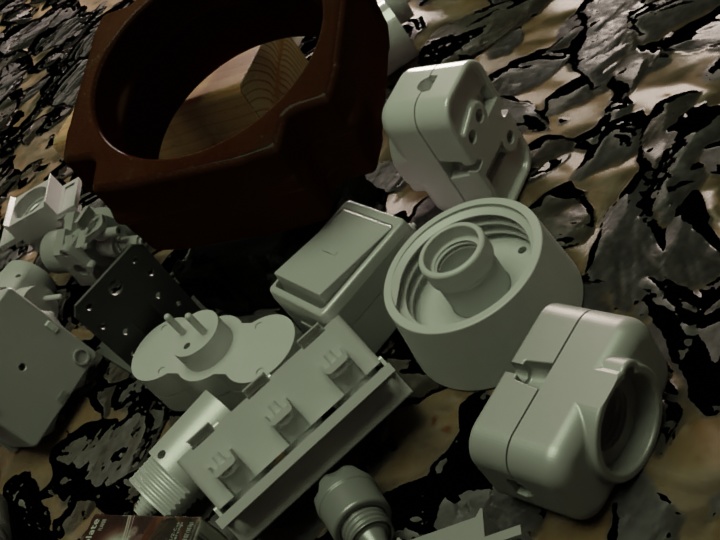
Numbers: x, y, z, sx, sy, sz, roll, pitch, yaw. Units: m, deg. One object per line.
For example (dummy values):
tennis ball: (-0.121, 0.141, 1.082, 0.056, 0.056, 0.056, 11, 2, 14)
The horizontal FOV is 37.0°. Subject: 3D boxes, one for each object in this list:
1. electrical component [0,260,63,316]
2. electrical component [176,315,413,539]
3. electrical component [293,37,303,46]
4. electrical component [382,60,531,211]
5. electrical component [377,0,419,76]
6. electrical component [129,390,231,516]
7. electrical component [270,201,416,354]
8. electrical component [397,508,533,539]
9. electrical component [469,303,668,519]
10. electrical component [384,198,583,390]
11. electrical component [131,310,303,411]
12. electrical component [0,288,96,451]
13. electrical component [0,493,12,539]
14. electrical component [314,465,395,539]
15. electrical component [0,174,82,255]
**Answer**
electrical component: (-0.274, 0.033, 0.879, 0.079, 0.043, 0.077, -7, 46, 34)
electrical component: (-0.037, 0.086, 0.599, 0.121, 0.063, 0.078, -42, -4, -5)
electrical component: (-0.135, -0.184, 0.975, 0.150, 0.061, 0.089, -8, 46, 34)
electrical component: (0.059, -0.082, 0.680, 0.059, 0.095, 0.053, 0, 51, 40)
electrical component: (0.020, -0.214, 0.886, 0.074, 0.052, 0.138, -34, 36, 6)
electrical component: (-0.105, 0.117, 0.650, 0.081, 0.043, 0.043, -48, 38, -12)
electrical component: (0.000, 0.000, 0.671, 0.096, 0.061, 0.062, -49, 38, -14)
electrical component: (0.047, 0.151, 0.485, 0.081, 0.042, 0.063, -25, 34, 21)
electrical component: (0.105, 0.067, 0.518, 0.059, 0.053, 0.095, 11, 58, 45)
electrical component: (0.065, 0.007, 0.610, 0.108, 0.060, 0.108, -23, 39, 20)
electrical component: (-0.095, 0.050, 0.686, 0.138, 0.073, 0.052, -3, 49, 37)
electrical component: (-0.252, 0.071, 0.775, 0.048, 0.100, 0.099, -12, 42, 51)
electrical component: (-0.250, 0.178, 0.708, 0.040, 0.040, 0.078, -37, 37, 1)
electrical component: (0.001, 0.131, 0.555, 0.035, 0.035, 0.061, -39, 39, -1)
electrical component: (-0.268, -0.041, 0.934, 0.081, 0.063, 0.042, -27, 39, 15)
